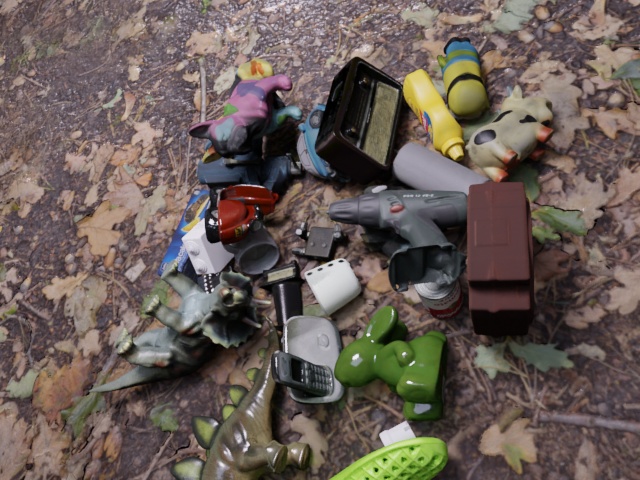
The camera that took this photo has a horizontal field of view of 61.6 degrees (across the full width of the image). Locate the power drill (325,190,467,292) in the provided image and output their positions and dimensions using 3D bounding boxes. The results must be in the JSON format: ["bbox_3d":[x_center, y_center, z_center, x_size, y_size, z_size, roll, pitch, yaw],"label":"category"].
[{"bbox_3d":[0.128,-0.010,0.836,0.232,0.085,0.207,-6,28,1],"label":"power drill"}]

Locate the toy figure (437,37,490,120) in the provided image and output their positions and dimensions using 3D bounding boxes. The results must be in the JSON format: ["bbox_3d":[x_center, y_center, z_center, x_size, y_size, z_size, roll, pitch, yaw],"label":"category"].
[{"bbox_3d":[0.270,-0.311,1.024,0.082,0.089,0.180,-11,64,24],"label":"toy figure"}]

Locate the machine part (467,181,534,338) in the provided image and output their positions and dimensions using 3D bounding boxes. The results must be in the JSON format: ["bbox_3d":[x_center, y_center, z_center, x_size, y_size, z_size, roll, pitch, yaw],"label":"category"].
[{"bbox_3d":[0.266,0.030,0.792,0.087,0.201,0.201,-1,65,17],"label":"machine part"}]

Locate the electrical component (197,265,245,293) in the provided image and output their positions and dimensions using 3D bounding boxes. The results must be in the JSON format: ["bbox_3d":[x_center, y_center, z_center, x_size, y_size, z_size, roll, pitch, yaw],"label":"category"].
[{"bbox_3d":[-0.201,0.099,1.027,0.119,0.074,0.048,-23,60,14],"label":"electrical component"}]

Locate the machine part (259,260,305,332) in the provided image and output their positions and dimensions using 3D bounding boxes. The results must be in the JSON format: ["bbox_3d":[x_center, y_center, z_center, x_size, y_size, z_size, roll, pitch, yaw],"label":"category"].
[{"bbox_3d":[-0.065,0.106,0.989,0.084,0.039,0.139,-17,58,5],"label":"machine part"}]

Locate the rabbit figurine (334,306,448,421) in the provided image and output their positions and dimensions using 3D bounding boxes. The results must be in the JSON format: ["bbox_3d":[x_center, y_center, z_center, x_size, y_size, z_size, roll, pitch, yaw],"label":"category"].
[{"bbox_3d":[0.106,0.184,0.831,0.170,0.121,0.159,1,59,20],"label":"rabbit figurine"}]

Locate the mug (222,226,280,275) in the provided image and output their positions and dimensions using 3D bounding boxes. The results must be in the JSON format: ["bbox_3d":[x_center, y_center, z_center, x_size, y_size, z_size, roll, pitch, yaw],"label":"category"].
[{"bbox_3d":[-0.144,0.003,1.036,0.080,0.109,0.107,-63,38,29],"label":"mug"}]

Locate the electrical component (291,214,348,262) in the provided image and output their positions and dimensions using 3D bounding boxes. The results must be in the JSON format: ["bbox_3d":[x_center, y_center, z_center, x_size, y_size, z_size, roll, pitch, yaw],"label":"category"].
[{"bbox_3d":[-0.001,-0.002,1.010,0.102,0.045,0.078,12,69,27],"label":"electrical component"}]

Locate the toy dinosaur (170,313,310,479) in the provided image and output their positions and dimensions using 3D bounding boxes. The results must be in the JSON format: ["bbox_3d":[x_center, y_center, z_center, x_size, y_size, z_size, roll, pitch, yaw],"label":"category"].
[{"bbox_3d":[-0.126,0.339,0.862,0.199,0.104,0.471,6,58,29],"label":"toy dinosaur"}]

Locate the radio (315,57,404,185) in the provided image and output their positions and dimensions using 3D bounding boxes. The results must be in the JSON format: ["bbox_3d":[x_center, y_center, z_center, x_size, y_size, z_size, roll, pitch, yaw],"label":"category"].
[{"bbox_3d":[0.077,-0.229,1.014,0.073,0.131,0.229,-35,34,50],"label":"radio"}]

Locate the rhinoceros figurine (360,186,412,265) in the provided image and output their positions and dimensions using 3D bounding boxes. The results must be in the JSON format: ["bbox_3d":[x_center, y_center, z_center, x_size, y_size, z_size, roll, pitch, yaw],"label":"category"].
[{"bbox_3d":[0.129,-0.019,0.948,0.112,0.073,0.190,-36,58,4],"label":"rhinoceros figurine"}]

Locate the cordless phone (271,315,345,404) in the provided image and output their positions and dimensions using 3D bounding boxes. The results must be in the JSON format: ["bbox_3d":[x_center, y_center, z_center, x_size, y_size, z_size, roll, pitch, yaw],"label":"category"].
[{"bbox_3d":[-0.035,0.180,0.853,0.089,0.184,0.146,-16,61,20],"label":"cordless phone"}]

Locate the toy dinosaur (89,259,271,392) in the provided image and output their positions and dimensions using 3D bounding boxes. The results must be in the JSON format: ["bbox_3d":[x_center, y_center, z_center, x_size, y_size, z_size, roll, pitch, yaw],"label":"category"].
[{"bbox_3d":[-0.246,0.178,0.966,0.404,0.192,0.131,-49,19,28],"label":"toy dinosaur"}]

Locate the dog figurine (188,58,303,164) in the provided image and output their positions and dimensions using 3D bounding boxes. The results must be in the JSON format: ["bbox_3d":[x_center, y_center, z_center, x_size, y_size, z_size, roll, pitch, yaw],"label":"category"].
[{"bbox_3d":[-0.156,-0.240,1.025,0.219,0.108,0.192,-35,53,-18],"label":"dog figurine"}]

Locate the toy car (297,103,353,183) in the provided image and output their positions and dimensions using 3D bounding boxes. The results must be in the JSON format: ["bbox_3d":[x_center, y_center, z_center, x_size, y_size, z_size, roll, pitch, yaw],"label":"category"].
[{"bbox_3d":[0.009,-0.179,1.070,0.103,0.109,0.161,-25,68,36],"label":"toy car"}]

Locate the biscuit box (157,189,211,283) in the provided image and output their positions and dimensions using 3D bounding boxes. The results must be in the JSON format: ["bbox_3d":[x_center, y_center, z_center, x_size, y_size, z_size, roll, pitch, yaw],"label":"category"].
[{"bbox_3d":[-0.259,-0.004,1.107,0.059,0.062,0.202,9,69,26],"label":"biscuit box"}]

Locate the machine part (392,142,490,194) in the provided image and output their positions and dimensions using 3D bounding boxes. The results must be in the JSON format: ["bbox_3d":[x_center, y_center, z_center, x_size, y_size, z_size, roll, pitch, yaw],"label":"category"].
[{"bbox_3d":[0.215,-0.108,0.955,0.243,0.079,0.079,35,82,33],"label":"machine part"}]

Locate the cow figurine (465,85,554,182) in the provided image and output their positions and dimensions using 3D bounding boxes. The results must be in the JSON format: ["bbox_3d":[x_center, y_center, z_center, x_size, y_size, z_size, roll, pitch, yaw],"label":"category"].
[{"bbox_3d":[0.331,-0.189,0.929,0.195,0.085,0.127,-34,63,-23],"label":"cow figurine"}]

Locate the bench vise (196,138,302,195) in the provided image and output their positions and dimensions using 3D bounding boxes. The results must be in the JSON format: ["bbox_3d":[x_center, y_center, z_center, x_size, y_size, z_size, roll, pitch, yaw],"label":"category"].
[{"bbox_3d":[-0.144,-0.195,1.123,0.224,0.128,0.240,-6,68,17],"label":"bench vise"}]

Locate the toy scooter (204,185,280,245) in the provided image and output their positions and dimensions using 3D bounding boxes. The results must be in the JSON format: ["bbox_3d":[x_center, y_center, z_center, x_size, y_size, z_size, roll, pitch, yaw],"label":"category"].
[{"bbox_3d":[-0.141,-0.055,0.995,0.135,0.075,0.184,-3,31,-4],"label":"toy scooter"}]
